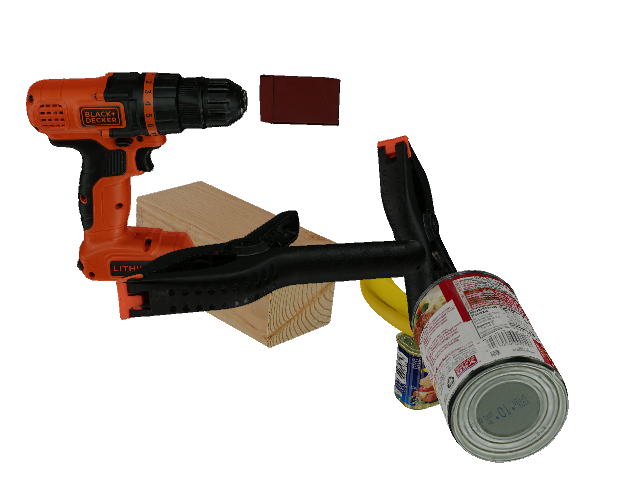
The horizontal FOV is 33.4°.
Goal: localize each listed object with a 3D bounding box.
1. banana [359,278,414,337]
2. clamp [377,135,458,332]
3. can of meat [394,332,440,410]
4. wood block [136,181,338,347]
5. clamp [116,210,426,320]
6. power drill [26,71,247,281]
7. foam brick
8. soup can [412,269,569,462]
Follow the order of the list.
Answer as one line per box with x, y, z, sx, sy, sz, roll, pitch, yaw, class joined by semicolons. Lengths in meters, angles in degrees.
0.090;0.069;1.141;0.069;0.037;0.198;4;18;-38;banana
0.082;-0.001;0.921;0.039;0.171;0.120;-17;18;18;clamp
0.142;0.155;1.327;0.101;0.084;0.058;-11;29;-27;can of meat
-0.089;0.019;1.081;0.206;0.090;0.090;25;29;38;wood block
-0.041;0.019;0.750;0.209;0.036;0.165;-17;19;-41;clamp
-0.151;-0.056;0.927;0.184;0.188;0.057;0;29;4;power drill
-0.023;-0.152;1.160;0.078;0.051;0.053;0;11;-18;foam brick
0.095;0.069;0.611;0.068;0.068;0.102;0;26;-7;soup can
